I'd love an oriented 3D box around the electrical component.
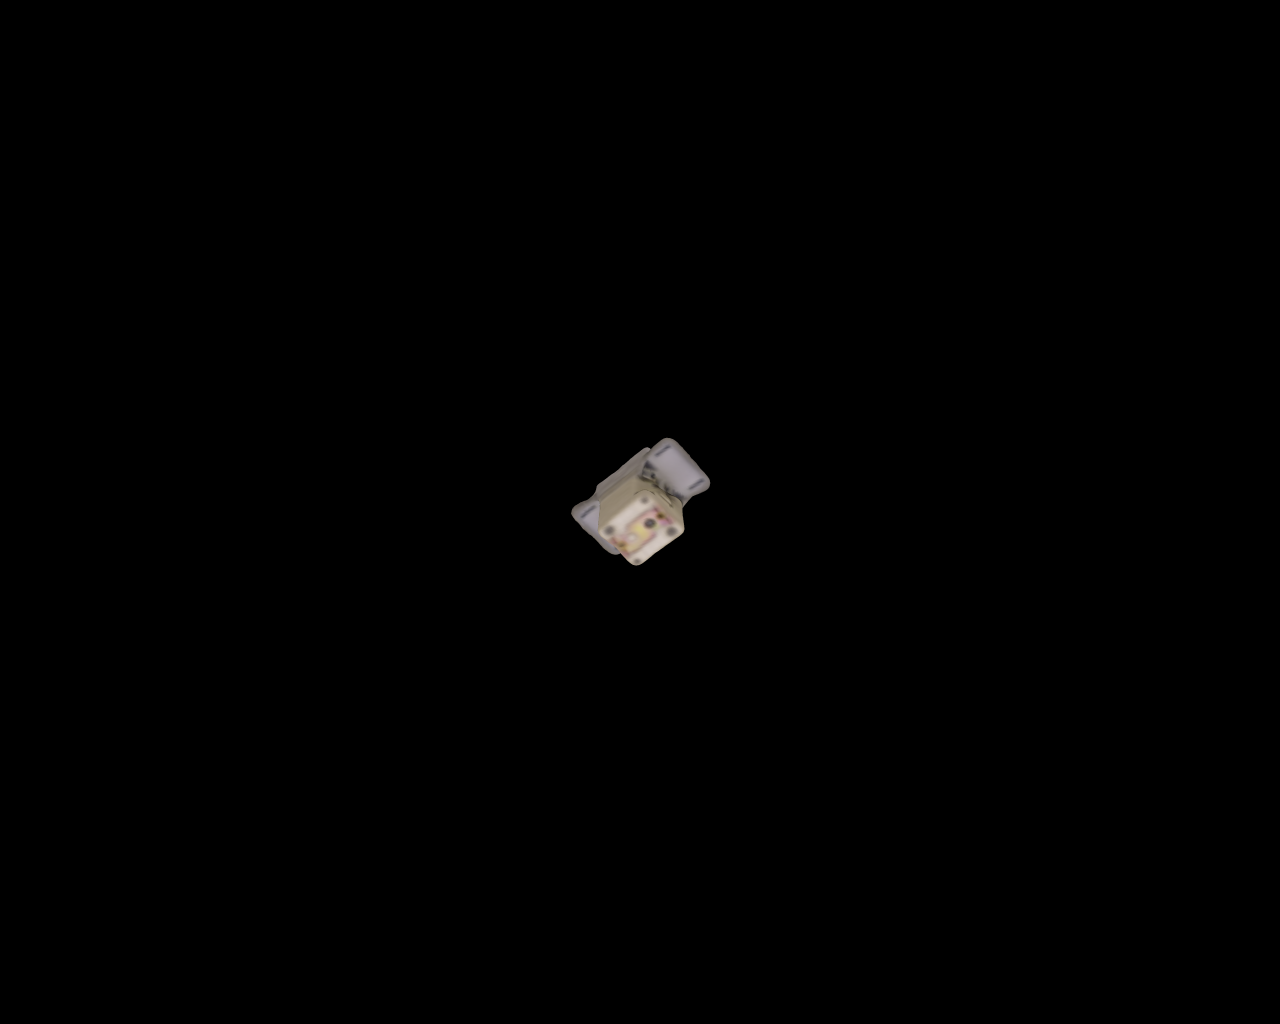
[{"bbox_3d":[0.001,-0.003,0.650,0.081,0.042,0.064,-38,22,18],"label":"electrical component"}]
